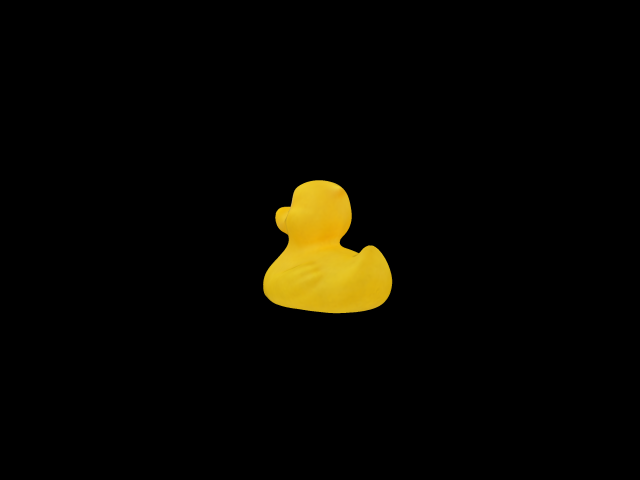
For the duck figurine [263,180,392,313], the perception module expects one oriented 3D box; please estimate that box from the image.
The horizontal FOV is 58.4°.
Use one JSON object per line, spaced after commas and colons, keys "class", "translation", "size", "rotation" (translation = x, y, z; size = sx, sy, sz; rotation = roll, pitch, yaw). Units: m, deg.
{"class": "duck figurine", "translation": [0.004, 0.001, 0.400], "size": [0.078, 0.086, 0.104], "rotation": [-6, 9, -42]}
